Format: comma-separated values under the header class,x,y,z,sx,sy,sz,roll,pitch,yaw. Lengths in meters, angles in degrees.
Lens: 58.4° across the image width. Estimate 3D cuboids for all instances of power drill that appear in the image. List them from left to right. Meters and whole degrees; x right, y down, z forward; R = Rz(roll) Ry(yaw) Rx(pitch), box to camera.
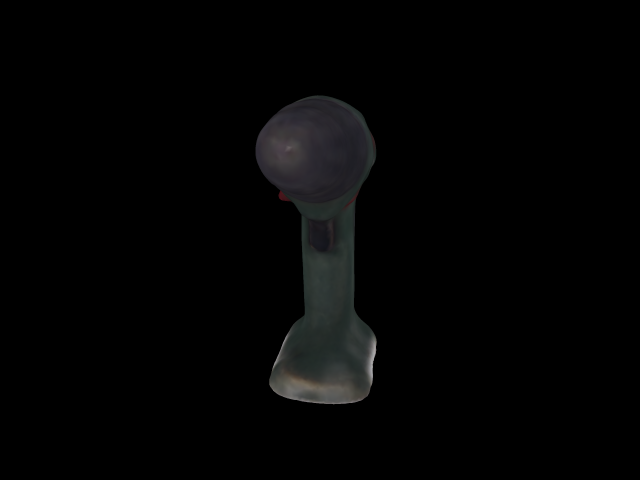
class,x,y,z,sx,sy,sz,roll,pitch,yaw
power drill,0.004,0.001,0.400,0.075,0.208,0.229,3,22,7
